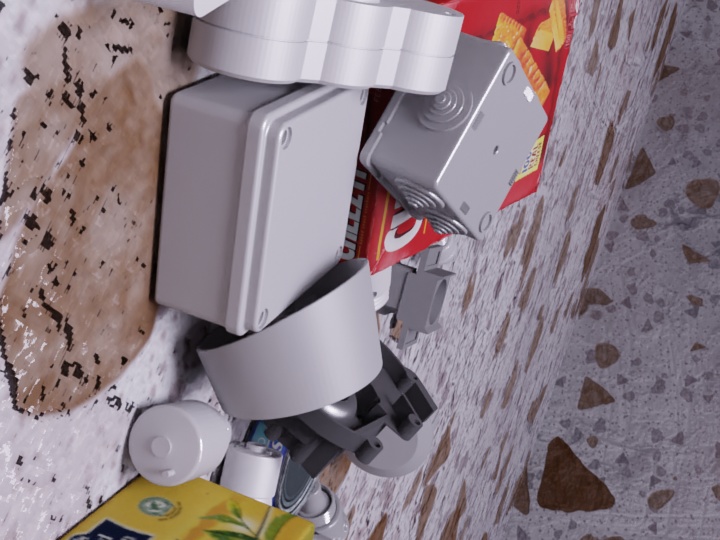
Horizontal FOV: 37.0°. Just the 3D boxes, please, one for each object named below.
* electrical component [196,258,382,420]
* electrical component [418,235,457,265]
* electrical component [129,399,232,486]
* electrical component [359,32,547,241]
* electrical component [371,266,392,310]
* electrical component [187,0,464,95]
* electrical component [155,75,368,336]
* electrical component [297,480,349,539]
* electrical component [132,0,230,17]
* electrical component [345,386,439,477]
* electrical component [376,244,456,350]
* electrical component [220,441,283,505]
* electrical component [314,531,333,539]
[{"bbox_3d":[-0.036,0.036,0.568,0.099,0.099,0.064,-42,121,-60],"label":"electrical component"},{"bbox_3d":[0.064,-0.028,0.933,0.061,0.035,0.035,63,46,-63],"label":"electrical component"},{"bbox_3d":[-0.087,0.087,0.555,0.078,0.040,0.040,6,101,-74],"label":"electrical component"},{"bbox_3d":[0.055,-0.072,0.585,0.099,0.048,0.100,-61,151,-6],"label":"electrical component"},{"bbox_3d":[0.000,0.000,0.740,0.043,0.043,0.081,-56,157,-43],"label":"electrical component"},{"bbox_3d":[-0.009,-0.124,0.488,0.138,0.052,0.073,-4,116,-39],"label":"electrical component"},{"bbox_3d":[-0.047,-0.040,0.526,0.109,0.056,0.108,-43,146,-59],"label":"electrical component"},{"bbox_3d":[-0.035,0.182,0.814,0.062,0.048,0.048,82,30,-43],"label":"electrical component"},{"bbox_3d":[-0.056,-0.135,0.404,0.089,0.056,0.050,-51,153,-50],"label":"electrical component"},{"bbox_3d":[0.024,0.125,0.882,0.051,0.080,0.080,-47,150,-66],"label":"electrical component"},{"bbox_3d":[0.035,0.017,0.832,0.042,0.064,0.081,-10,116,-70],"label":"electrical component"},{"bbox_3d":[-0.070,0.139,0.663,0.044,0.044,0.065,7,95,-73],"label":"electrical component"},{"bbox_3d":[-0.041,0.203,0.756,0.079,0.077,0.043,46,63,-72],"label":"electrical component"}]
